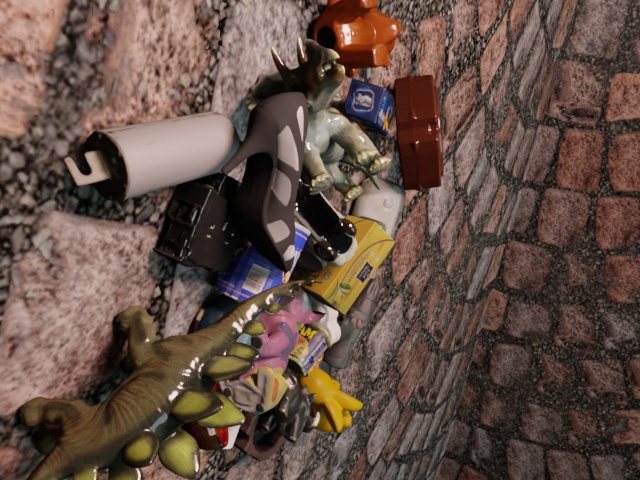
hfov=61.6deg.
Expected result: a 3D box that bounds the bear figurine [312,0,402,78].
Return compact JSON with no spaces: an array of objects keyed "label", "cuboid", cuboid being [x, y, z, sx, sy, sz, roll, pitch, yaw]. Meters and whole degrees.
[{"label":"bear figurine","cuboid":[0.083,-0.329,0.864,0.196,0.132,0.120,-25,108,-44]}]

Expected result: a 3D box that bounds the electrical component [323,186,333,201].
[{"label":"electrical component","cuboid":[0.004,-0.093,0.995,0.094,0.021,0.063,-45,144,-38]}]

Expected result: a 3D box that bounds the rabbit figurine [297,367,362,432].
[{"label":"rabbit figurine","cuboid":[0.002,0.344,1.154,0.122,0.163,0.173,-39,135,-25]}]

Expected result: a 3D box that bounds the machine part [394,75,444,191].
[{"label":"machine part","cuboid":[0.206,-0.218,1.107,0.201,0.087,0.201,69,21,-49]}]

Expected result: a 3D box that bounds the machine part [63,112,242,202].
[{"label":"machine part","cuboid":[-0.175,-0.100,0.620,0.243,0.079,0.079,-29,133,-51]}]

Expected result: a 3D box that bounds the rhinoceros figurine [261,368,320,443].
[{"label":"rhinoceros figurine","cuboid":[-0.057,0.312,1.005,0.190,0.073,0.112,73,34,-43]}]

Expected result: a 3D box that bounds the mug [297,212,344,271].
[{"label":"mug","cuboid":[-0.002,-0.003,0.988,0.107,0.081,0.109,-54,174,-21]}]

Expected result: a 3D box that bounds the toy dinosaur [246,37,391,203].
[{"label":"toy dinosaur","cuboid":[0.006,-0.164,0.837,0.131,0.192,0.404,-33,171,7]}]

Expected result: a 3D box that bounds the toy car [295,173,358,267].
[{"label":"toy car","cuboid":[-0.012,-0.041,0.894,0.201,0.056,0.073,49,65,-18]}]

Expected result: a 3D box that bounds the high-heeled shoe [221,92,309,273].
[{"label":"high-heeled shoe","cuboid":[-0.047,-0.071,0.713,0.145,0.086,0.248,-47,145,-20]}]

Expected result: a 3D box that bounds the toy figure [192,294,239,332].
[{"label":"toy figure","cuboid":[-0.173,0.156,0.811,0.154,0.064,0.057,-57,161,-22]}]

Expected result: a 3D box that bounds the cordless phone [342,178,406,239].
[{"label":"cordless phone","cuboid":[0.088,-0.061,1.105,0.184,0.089,0.146,6,104,-53]}]

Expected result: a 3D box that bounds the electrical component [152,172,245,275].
[{"label":"electrical component","cuboid":[-0.152,-0.026,0.733,0.114,0.058,0.134,25,88,-64]}]

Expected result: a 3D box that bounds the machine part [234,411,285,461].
[{"label":"machine part","cuboid":[-0.107,0.342,1.058,0.179,0.056,0.179,-37,137,-45]}]

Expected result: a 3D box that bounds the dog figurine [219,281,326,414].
[{"label":"dog figurine","cuboid":[-0.074,0.178,0.943,0.219,0.109,0.191,-20,110,-59]}]

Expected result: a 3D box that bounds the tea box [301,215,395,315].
[{"label":"tea box","cuboid":[0.048,0.043,1.001,0.068,0.098,0.169,43,76,-29]}]

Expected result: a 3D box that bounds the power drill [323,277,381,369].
[{"label":"power drill","cuboid":[0.053,0.177,1.213,0.232,0.086,0.207,-65,159,-1]}]

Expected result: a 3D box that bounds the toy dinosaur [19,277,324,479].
[{"label":"toy dinosaur","cuboid":[-0.185,0.176,0.664,0.471,0.199,0.104,-47,148,-31]}]

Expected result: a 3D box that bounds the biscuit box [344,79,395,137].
[{"label":"biscuit box","cuboid":[0.090,-0.229,0.952,0.202,0.059,0.062,-21,128,-77]}]
